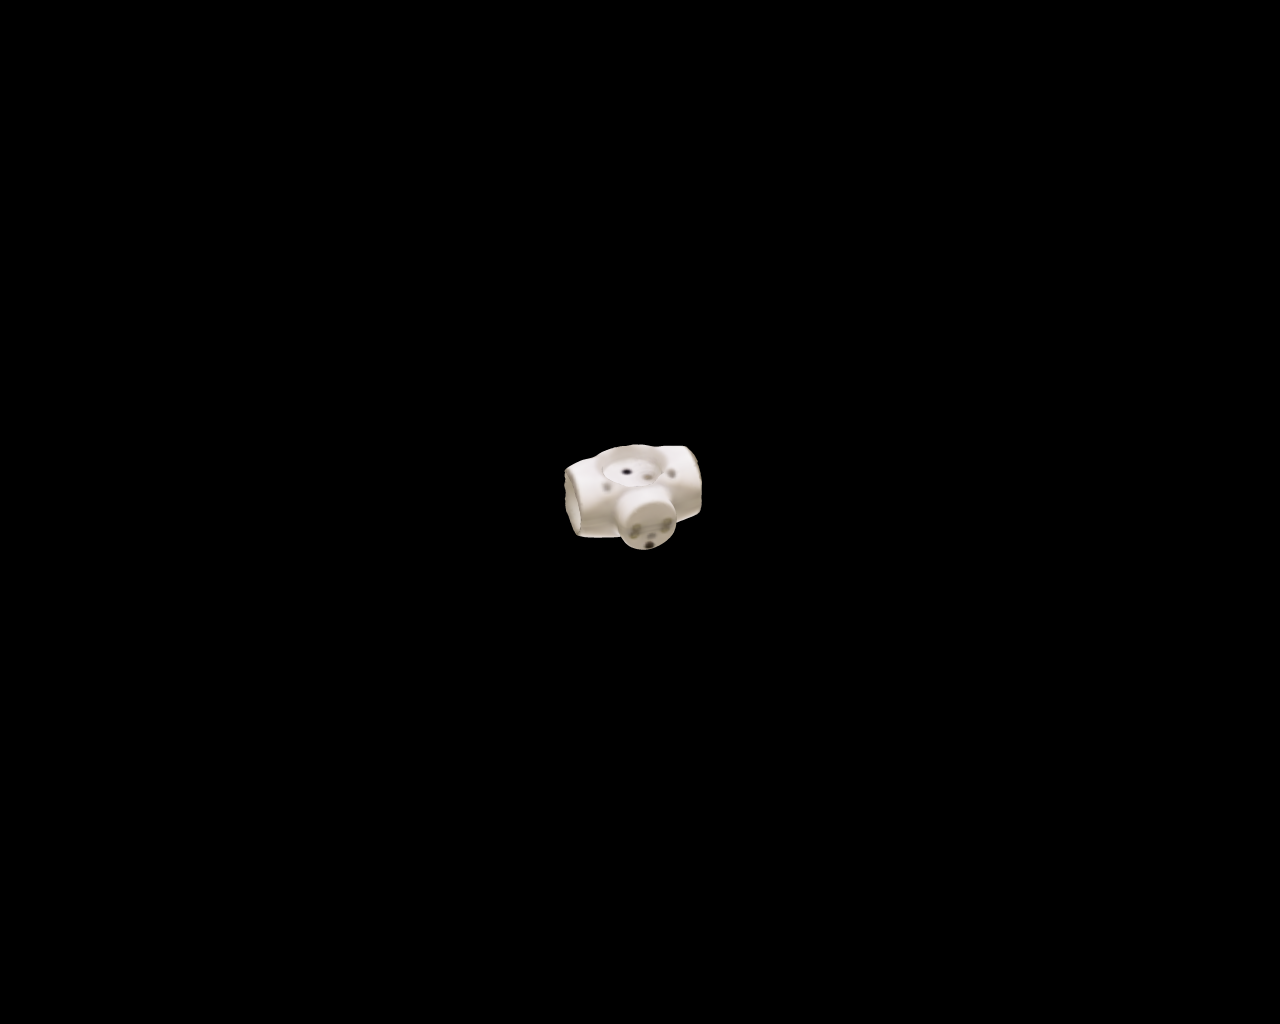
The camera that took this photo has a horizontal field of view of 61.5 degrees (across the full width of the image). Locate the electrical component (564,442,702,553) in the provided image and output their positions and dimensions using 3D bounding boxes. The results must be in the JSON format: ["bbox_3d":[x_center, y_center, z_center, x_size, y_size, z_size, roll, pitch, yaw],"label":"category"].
[{"bbox_3d":[0.001,-0.003,0.650,0.077,0.044,0.079,-11,39,-13],"label":"electrical component"}]
